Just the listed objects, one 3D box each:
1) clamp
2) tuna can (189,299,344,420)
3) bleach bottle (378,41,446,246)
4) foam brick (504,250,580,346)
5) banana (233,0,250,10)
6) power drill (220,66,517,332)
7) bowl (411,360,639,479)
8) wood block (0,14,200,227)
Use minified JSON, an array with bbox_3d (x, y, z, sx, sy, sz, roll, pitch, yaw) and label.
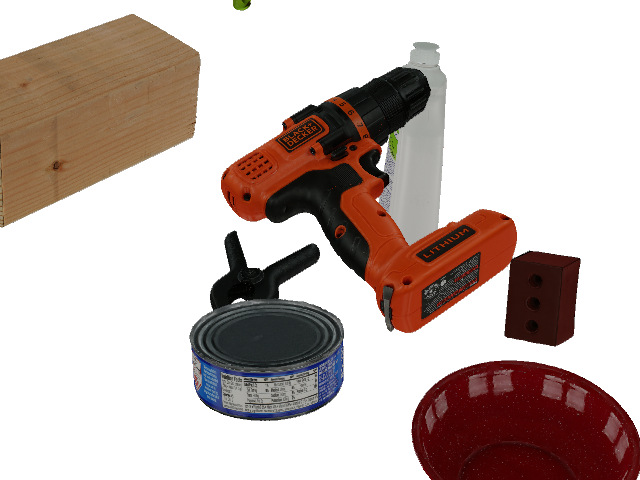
[{"bbox_3d":[-0.070,0.048,1.249,0.120,0.039,0.171,-1,39,13],"label":"clamp"},{"bbox_3d":[-0.029,0.065,0.596,0.086,0.034,0.086,-1,22,0],"label":"tuna can"},{"bbox_3d":[0.102,-0.087,1.159,0.068,0.251,0.102,0,26,-9],"label":"bleach bottle"},{"bbox_3d":[0.208,0.054,0.998,0.053,0.078,0.051,9,15,30],"label":"foam brick"},{"bbox_3d":[-0.112,-0.197,0.683,0.198,0.069,0.037,19,-34,28],"label":"banana"},{"bbox_3d":[0.049,-0.036,0.759,0.184,0.057,0.188,-34,54,-17],"label":"power drill"},{"bbox_3d":[0.146,0.159,0.773,0.162,0.055,0.162,-1,35,0],"label":"bowl"},{"bbox_3d":[-0.205,-0.105,0.884,0.090,0.091,0.205,33,43,26],"label":"wood block"}]
